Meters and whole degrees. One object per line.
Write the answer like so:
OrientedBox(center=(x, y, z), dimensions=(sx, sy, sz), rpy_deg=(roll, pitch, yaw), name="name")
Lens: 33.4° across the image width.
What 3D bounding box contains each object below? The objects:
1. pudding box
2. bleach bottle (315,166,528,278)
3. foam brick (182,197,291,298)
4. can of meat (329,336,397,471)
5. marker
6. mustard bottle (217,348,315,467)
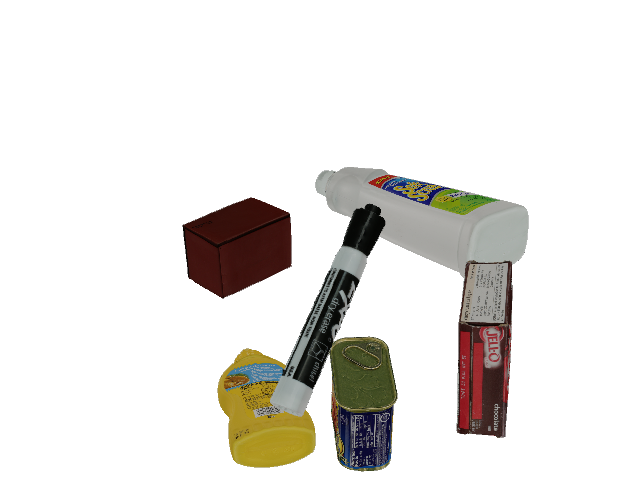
OrientedBox(center=(0.120, 0.076, 0.779), dimensions=(0.039, 0.090, 0.113), rpy_deg=(2, 23, 8), name="pudding box")
OrientedBox(center=(0.087, -0.030, 1.114), dimensions=(0.251, 0.068, 0.102), rpy_deg=(20, 28, 41), name="bleach bottle")
OrientedBox(center=(-0.070, 0.004, 0.904), dimensions=(0.078, 0.051, 0.053), rpy_deg=(-24, 34, -34), name="foam brick")
OrientedBox(center=(0.039, 0.156, 1.015), dimensions=(0.057, 0.084, 0.102), rpy_deg=(-3, 34, -3), name="can of meat")
OrientedBox(center=(0.006, 0.035, 0.569), dimensions=(0.020, 0.121, 0.020), rpy_deg=(22, -15, 6), name="marker")
OrientedBox(center=(-0.071, 0.186, 1.260), dimensions=(0.096, 0.058, 0.192), rpy_deg=(-8, 29, -10), name="mustard bottle")
